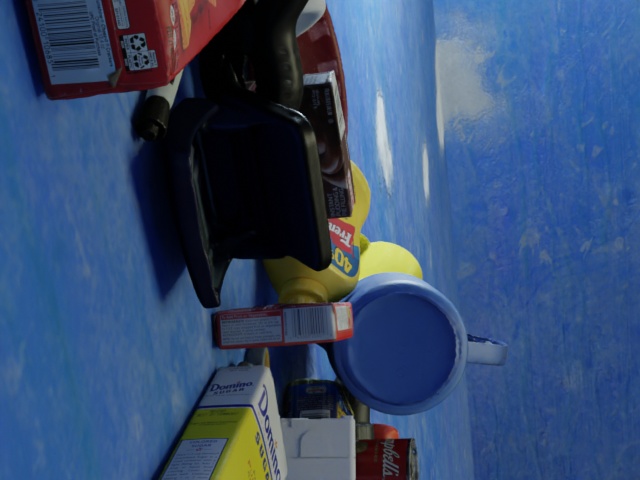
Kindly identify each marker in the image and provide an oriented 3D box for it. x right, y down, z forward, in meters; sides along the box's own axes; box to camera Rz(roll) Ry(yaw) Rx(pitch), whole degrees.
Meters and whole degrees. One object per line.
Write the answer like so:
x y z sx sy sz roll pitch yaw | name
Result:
-0.095 -0.105 0.664 0.020 0.020 0.121 74 17 -45 | marker

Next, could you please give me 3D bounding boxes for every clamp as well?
-0.052 -0.151 0.724 0.036 0.165 0.210 -19 132 -39 | clamp

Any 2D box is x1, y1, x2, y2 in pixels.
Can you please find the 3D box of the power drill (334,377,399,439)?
0.045 0.237 1.160 0.187 0.057 0.184 32 58 -72 | power drill

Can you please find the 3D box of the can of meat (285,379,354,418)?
0.000 0.181 0.953 0.102 0.057 0.084 70 18 -56 | can of meat

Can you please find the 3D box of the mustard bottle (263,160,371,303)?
-0.006 0.001 0.924 0.096 0.058 0.191 39 39 -26 | mustard bottle

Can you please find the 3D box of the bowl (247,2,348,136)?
-0.022 -0.144 0.922 0.162 0.055 0.162 -8 90 -75 | bowl

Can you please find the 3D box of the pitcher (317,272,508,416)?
0.078 0.093 0.956 0.145 0.149 0.243 53 -1 3 | pitcher

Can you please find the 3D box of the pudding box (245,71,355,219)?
-0.024 -0.070 0.825 0.039 0.090 0.113 -71 155 -65 | pudding box

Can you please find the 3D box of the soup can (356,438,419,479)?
0.041 0.224 1.020 0.068 0.102 0.068 -3 90 -78 | soup can

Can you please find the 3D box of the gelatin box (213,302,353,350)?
-0.025 0.062 0.780 0.073 0.089 0.030 16 69 -78 | gelatin box

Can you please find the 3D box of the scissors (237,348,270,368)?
-0.049 0.177 0.806 0.096 0.016 0.202 58 30 -72 | scissors

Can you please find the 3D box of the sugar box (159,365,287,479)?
-0.060 0.159 0.689 0.176 0.048 0.093 -61 146 -67 | sugar box

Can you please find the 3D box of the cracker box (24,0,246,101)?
-0.094 -0.184 0.562 0.213 0.072 0.164 -71 155 -64 | cracker box

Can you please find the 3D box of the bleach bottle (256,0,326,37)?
-0.053 -0.279 0.791 0.103 0.068 0.251 167 -86 -70 | bleach bottle
